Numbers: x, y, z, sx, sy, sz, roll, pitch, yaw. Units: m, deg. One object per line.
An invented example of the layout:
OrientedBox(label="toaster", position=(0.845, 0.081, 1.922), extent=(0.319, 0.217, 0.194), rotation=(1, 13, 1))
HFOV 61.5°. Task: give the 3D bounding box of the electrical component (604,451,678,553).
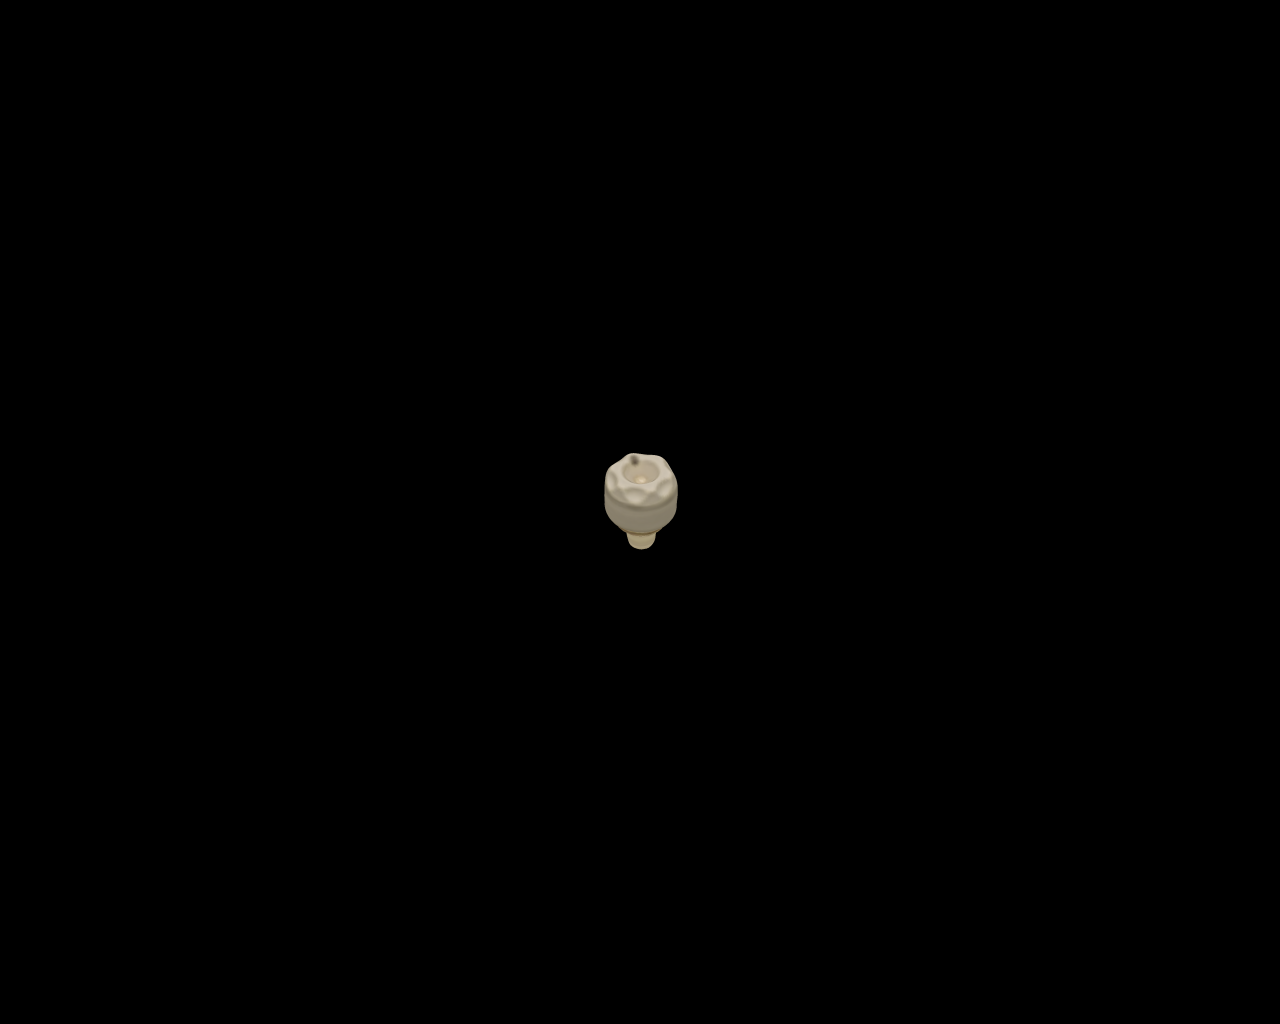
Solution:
OrientedBox(label="electrical component", position=(0.001, -0.003, 0.650), extent=(0.043, 0.062, 0.043), rotation=(0, 43, 0))
